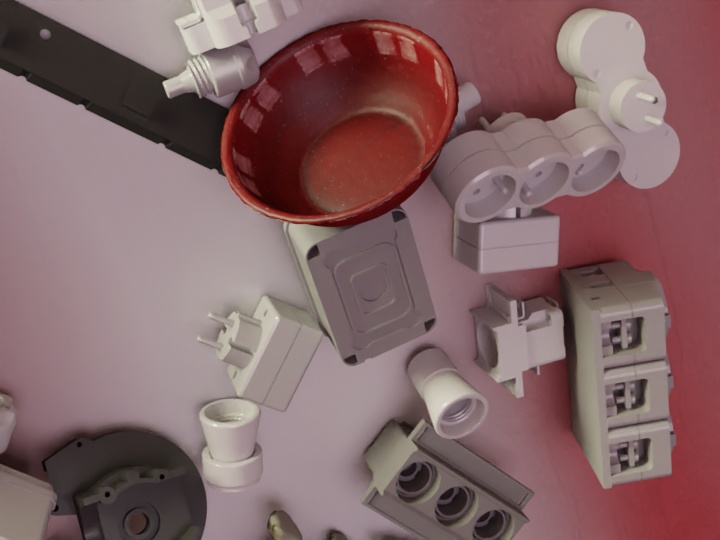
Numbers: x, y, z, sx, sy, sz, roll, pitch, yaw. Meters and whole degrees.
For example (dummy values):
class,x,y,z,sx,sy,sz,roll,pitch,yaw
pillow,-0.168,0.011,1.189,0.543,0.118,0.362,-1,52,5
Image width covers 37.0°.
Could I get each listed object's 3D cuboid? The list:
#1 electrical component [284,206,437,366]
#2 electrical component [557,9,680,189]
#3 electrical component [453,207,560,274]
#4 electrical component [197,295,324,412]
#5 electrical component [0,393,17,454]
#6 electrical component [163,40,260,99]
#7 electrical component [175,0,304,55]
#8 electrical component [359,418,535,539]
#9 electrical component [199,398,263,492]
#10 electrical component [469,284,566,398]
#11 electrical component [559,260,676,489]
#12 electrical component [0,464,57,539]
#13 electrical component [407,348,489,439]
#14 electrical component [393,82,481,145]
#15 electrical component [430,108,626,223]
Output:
class,x,y,z,sx,sy,sz,roll,pitch,yaw
electrical component,0.000,0.000,0.756,0.078,0.057,0.113,-24,126,-8
electrical component,0.196,-0.121,0.781,0.052,0.073,0.138,-29,114,-7
electrical component,0.108,-0.042,0.795,0.066,0.047,0.076,-6,107,-19
electrical component,-0.078,0.053,0.766,0.077,0.047,0.065,23,99,-23
electrical component,-0.261,0.114,0.730,0.043,0.043,0.062,17,106,-22
electrical component,-0.099,-0.129,0.705,0.061,0.035,0.035,-23,113,-10
electrical component,-0.083,-0.179,0.682,0.078,0.058,0.057,-25,116,-8
electrical component,0.065,0.171,0.842,0.121,0.063,0.078,36,94,-24
electrical component,-0.094,0.128,0.787,0.045,0.045,0.055,-6,110,-16
electrical component,0.123,0.051,0.833,0.064,0.042,0.081,-14,112,-17
electrical component,0.202,0.078,0.835,0.062,0.089,0.150,-9,111,-2
electrical component,-0.277,0.172,0.714,0.109,0.056,0.109,29,125,-24
electrical component,0.063,0.090,0.812,0.044,0.065,0.044,-14,129,-18
electrical component,0.055,-0.109,0.757,0.062,0.043,0.043,-33,114,-7
electrical component,0.111,-0.085,0.756,0.138,0.073,0.052,-15,143,-22
